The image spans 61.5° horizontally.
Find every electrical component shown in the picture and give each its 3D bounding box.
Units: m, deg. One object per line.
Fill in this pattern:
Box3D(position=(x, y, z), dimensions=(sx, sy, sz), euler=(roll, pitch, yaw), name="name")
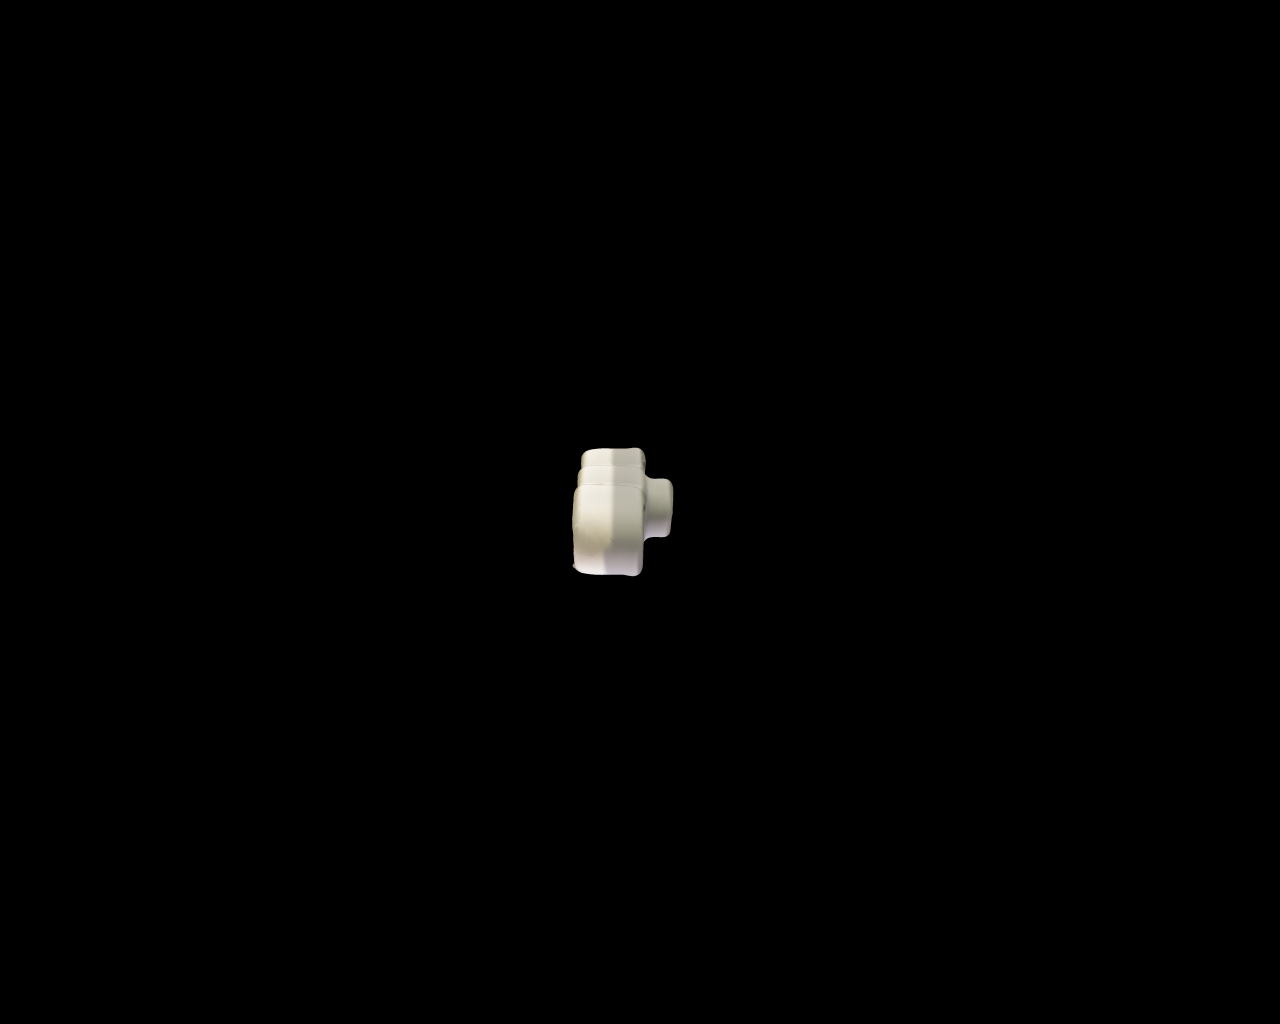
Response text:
Box3D(position=(0.001, -0.003, 0.650), dimensions=(0.074, 0.052, 0.138), euler=(0, 17, 0), name="electrical component")
